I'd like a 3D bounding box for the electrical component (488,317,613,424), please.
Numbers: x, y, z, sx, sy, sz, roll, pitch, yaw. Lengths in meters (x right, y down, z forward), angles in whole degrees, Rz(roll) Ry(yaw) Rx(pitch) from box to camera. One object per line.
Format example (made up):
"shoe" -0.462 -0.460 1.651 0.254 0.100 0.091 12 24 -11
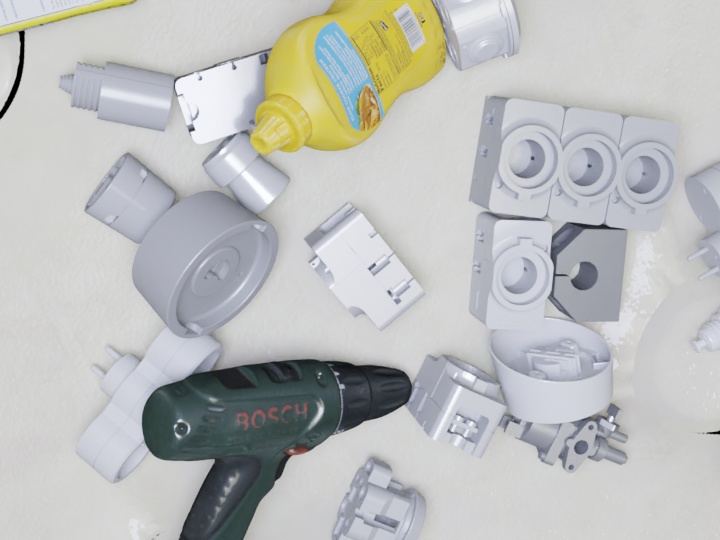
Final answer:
"electrical component" 0.160 0.082 0.890 0.099 0.099 0.064 -15 110 -9

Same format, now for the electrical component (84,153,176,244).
"electrical component" -0.172 -0.053 0.812 0.047 0.055 0.055 37 92 -20

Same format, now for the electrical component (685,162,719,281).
"electrical component" 0.313 -0.018 0.909 0.074 0.052 0.138 -28 87 -5

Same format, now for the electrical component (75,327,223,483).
"electrical component" -0.178 0.091 0.843 0.074 0.052 0.138 38 91 10

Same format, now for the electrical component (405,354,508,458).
"electrical component" 0.078 0.106 0.879 0.050 0.089 0.055 24 95 -16

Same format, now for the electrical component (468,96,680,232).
"electrical component" 0.175 -0.086 0.874 0.150 0.062 0.089 6 100 -13

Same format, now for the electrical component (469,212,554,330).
"electrical component" 0.125 0.001 0.885 0.050 0.056 0.089 1 101 -12

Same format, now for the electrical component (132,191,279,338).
"electrical component" -0.121 -0.009 0.809 0.060 0.108 0.108 40 92 24

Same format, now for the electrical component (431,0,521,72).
"electrical component" 0.088 -0.196 0.825 0.051 0.080 0.080 -22 105 -1

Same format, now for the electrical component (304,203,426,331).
"electrical component" 0.000 0.000 0.861 0.056 0.050 0.089 -40 106 -2

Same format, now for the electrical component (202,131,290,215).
"electrical component" -0.088 -0.075 0.830 0.045 0.045 0.055 -44 106 -1

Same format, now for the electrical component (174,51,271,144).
"electrical component" -0.091 -0.133 0.811 0.089 0.056 0.050 -19 105 -8

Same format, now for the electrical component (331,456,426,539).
"electrical component" 0.019 0.204 0.904 0.057 0.058 0.078 24 96 -13

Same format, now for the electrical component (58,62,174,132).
"electrical component" -0.182 -0.131 0.799 0.081 0.043 0.043 10 99 -14

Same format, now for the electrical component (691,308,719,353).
"electrical component" 0.328 0.050 0.946 0.078 0.040 0.040 -27 106 -5
